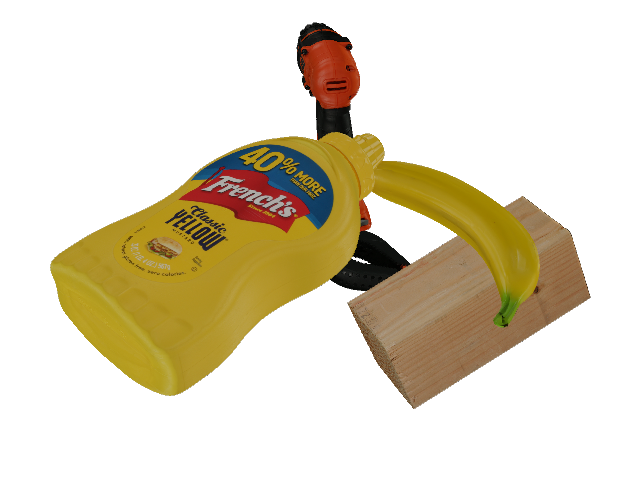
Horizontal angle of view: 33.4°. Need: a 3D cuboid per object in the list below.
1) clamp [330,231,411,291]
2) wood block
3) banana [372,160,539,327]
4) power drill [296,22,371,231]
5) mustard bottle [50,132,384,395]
[{"bbox_3d":[0.003,0.011,1.182,0.210,0.036,0.164,27,36,17],"label":"clamp"},{"bbox_3d":[0.144,0.059,1.037,0.206,0.091,0.090,-31,34,-7],"label":"wood block"},{"bbox_3d":[0.103,-0.014,0.798,0.069,0.037,0.198,-16,42,-27],"label":"banana"},{"bbox_3d":[0.009,-0.113,1.053,0.057,0.188,0.184,-7,24,-1],"label":"power drill"},{"bbox_3d":[-0.036,-0.005,0.556,0.096,0.058,0.191,32,53,34],"label":"mustard bottle"}]
